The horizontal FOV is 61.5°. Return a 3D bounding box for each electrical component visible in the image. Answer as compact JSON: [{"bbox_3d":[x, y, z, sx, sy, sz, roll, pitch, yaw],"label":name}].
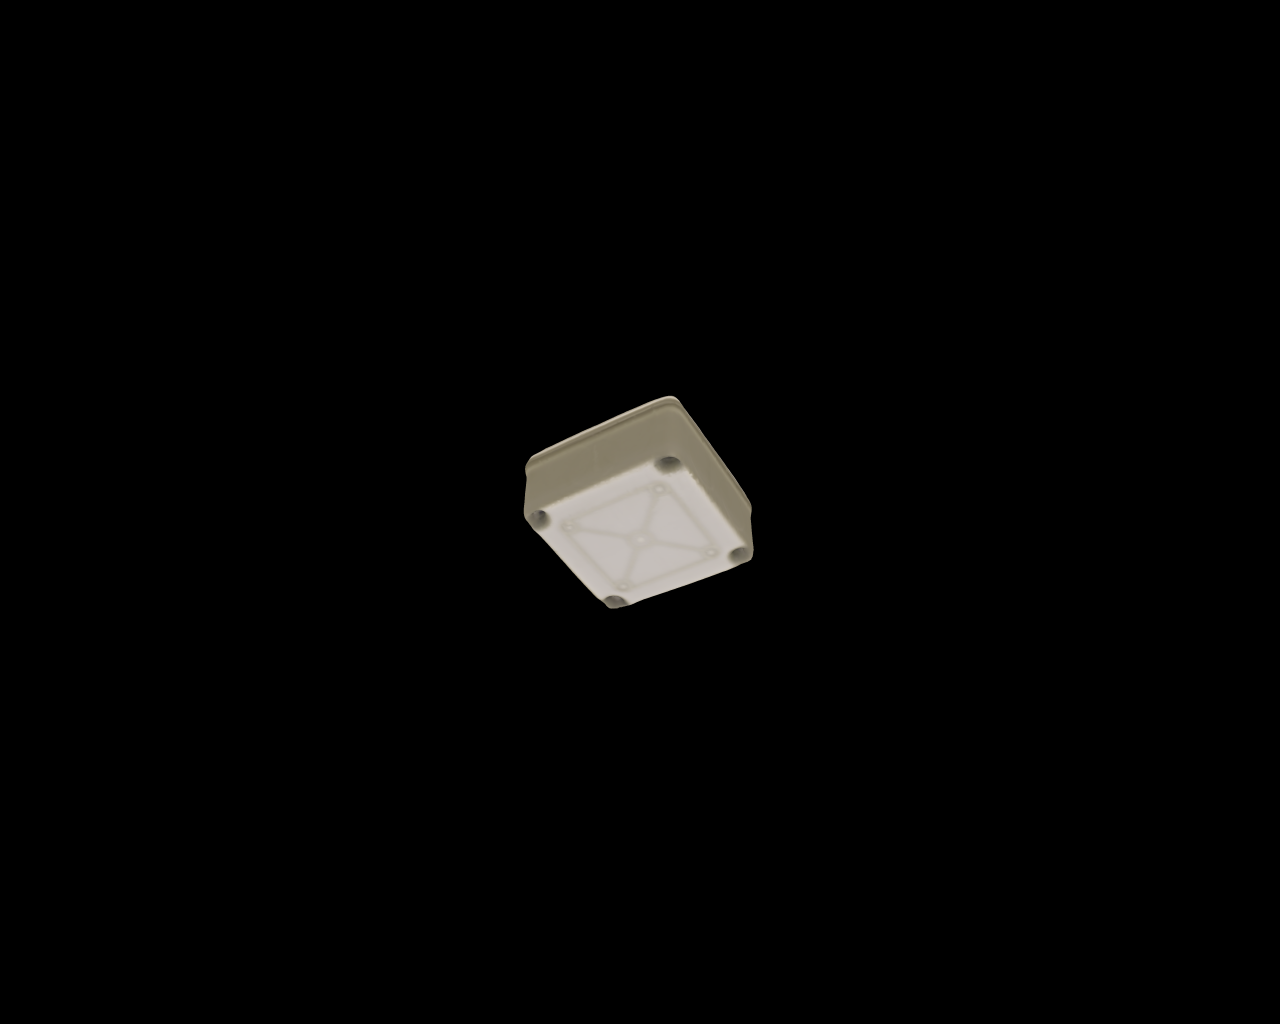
[{"bbox_3d":[0.001,-0.003,0.650,0.108,0.056,0.108,-22,-49,21],"label":"electrical component"}]
